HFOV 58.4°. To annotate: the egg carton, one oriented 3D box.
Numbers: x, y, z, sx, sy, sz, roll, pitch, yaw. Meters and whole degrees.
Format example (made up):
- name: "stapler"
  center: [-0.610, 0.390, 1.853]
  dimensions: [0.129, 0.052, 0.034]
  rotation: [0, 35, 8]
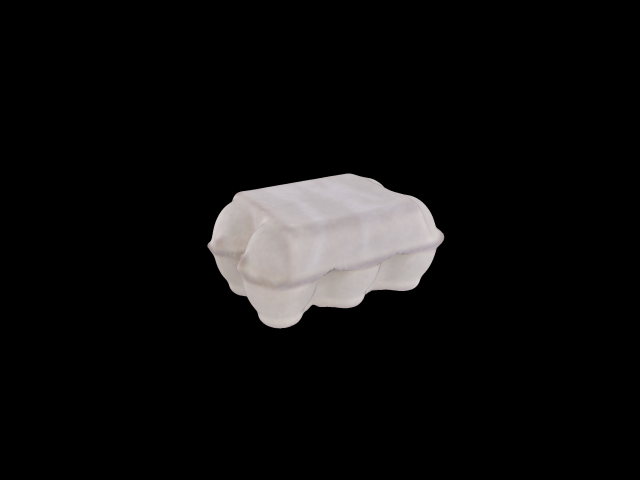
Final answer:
- name: "egg carton"
  center: [0.004, 0.001, 0.400]
  dimensions: [0.151, 0.069, 0.107]
  rotation: [-14, 27, -29]
